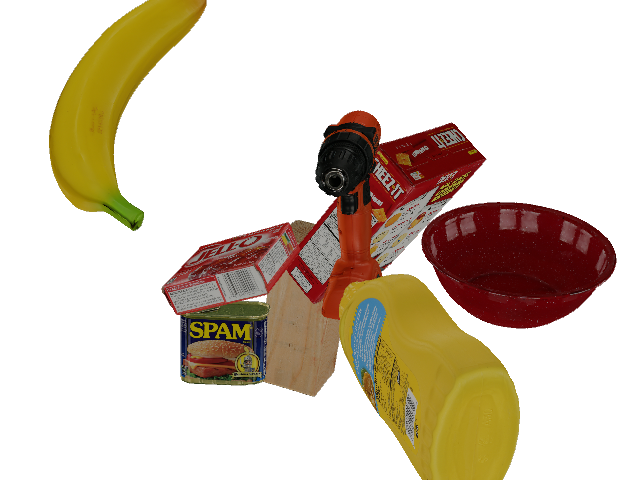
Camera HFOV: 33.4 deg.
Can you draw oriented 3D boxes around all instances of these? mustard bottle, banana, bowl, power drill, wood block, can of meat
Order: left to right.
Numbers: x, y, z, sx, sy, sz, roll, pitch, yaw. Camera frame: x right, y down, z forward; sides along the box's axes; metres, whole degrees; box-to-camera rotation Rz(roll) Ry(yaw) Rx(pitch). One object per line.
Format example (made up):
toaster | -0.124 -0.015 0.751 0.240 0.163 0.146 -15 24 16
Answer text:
banana | -0.120 -0.086 0.644 0.069 0.197 0.037 13 -35 -5
can of meat | -0.109 0.115 1.203 0.102 0.084 0.057 2 14 2
wood block | -0.020 0.089 1.431 0.090 0.206 0.090 14 20 14
power drill | 0.029 -0.021 1.041 0.057 0.188 0.184 4 21 10
mustard bottle | 0.056 0.076 0.683 0.058 0.096 0.192 -9 27 -18
bowl | 0.164 0.027 0.904 0.162 0.055 0.162 1 29 -1

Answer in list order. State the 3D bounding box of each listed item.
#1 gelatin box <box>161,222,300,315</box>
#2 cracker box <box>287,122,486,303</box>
gelatin box | -0.069 0.022 0.834 0.089 0.030 0.073 -14 20 27
cracker box | 0.072 -0.034 1.251 0.163 0.072 0.214 -23 -23 -50
